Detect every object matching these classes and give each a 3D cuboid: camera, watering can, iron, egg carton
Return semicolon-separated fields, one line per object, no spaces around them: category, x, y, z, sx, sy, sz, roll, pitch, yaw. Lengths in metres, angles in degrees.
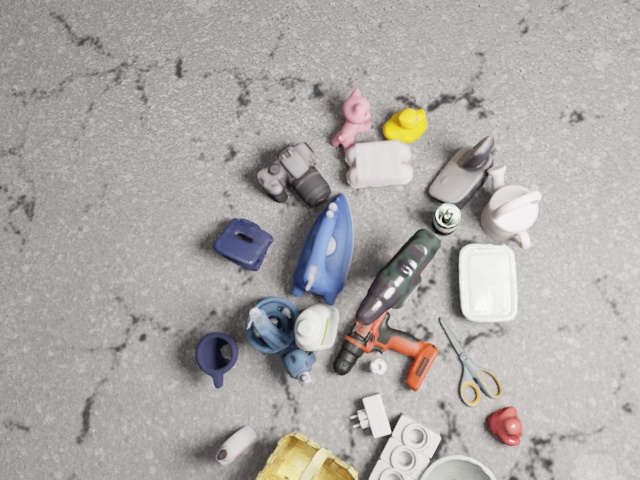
camera;-0.051;-0.133;1.291;0.143;0.101;0.136;-39;78;-1
watering can;0.390;-0.068;1.178;0.101;0.194;0.172;-42;78;-1
iron;0.011;0.004;1.238;0.118;0.141;0.258;13;82;9
egg carton;0.132;-0.170;1.291;0.150;0.069;0.107;-5;79;6

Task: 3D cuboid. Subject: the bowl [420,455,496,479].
bowl;0.276;0.514;1.150;0.167;0.075;0.167;-1;80;7

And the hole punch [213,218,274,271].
hole punch;-0.172;0.005;1.286;0.108;0.091;0.101;24;84;11

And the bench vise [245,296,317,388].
bench vise;-0.073;0.197;1.175;0.207;0.220;0.121;40;87;12

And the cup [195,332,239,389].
cup;-0.212;0.260;1.244;0.091;0.095;0.118;-7;79;6

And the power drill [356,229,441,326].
power drill;0.158;0.086;1.172;0.075;0.208;0.230;37;86;12

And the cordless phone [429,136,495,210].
cordless phone;0.304;-0.147;1.207;0.094;0.185;0.148;36;86;12

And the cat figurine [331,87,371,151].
cat figurine;0.073;-0.271;1.291;0.067;0.118;0.128;29;85;11

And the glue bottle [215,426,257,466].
glue bottle;-0.181;0.429;1.171;0.037;0.173;0.078;40;87;12

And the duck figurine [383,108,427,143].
duck figurine;0.192;-0.265;1.292;0.104;0.086;0.077;-19;78;4

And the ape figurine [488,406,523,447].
ape figurine;0.381;0.375;1.153;0.076;0.092;0.078;17;83;10
